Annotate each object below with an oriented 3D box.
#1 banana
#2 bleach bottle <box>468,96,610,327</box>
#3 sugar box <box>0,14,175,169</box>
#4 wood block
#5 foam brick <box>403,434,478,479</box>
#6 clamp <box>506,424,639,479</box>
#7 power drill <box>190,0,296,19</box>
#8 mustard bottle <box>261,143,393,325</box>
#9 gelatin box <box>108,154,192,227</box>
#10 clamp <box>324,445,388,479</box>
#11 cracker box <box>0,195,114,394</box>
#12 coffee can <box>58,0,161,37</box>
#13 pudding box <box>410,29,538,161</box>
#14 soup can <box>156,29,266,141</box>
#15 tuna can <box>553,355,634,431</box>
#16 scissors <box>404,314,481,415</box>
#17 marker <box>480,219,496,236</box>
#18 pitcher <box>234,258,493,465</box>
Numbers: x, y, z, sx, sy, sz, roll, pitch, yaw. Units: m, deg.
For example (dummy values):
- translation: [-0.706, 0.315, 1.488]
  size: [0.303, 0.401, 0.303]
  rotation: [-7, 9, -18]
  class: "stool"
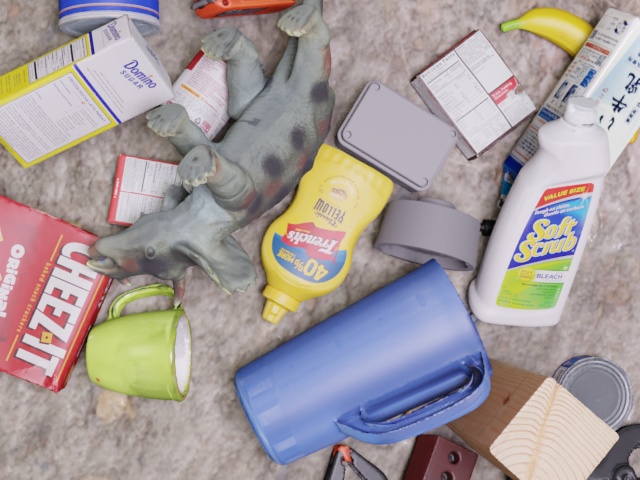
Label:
- translation: [0.290, -0.193, 1.169]
  size: [0.198, 0.037, 0.070]
  rotation: [42, 102, -2]
  class: "banana"
- translation: [0.224, -0.028, 1.074]
  size: [0.102, 0.068, 0.251]
  rotation: [5, 125, -6]
  class: "bleach bottle"
- translation: [-0.245, -0.147, 1.066]
  size: [0.176, 0.093, 0.048]
  rotation: [-25, 50, 6]
  class: "sugar box"
- translation: [0.200, 0.186, 1.063]
  size: [0.090, 0.206, 0.091]
  rotation: [41, 85, -3]
  class: "wood block"
- translation: [0.122, 0.250, 1.119]
  size: [0.053, 0.051, 0.078]
  rotation: [27, 70, -14]
  class: "foam brick"
- translation: [0.314, 0.256, 1.144]
  size: [0.209, 0.036, 0.165]
  rotation: [-41, 75, -19]
  class: "clamp"
- translation: [-0.081, -0.330, 1.108]
  size: [0.184, 0.057, 0.187]
  rotation: [-14, 95, -31]
  class: "power drill"
- translation: [-0.007, 0.001, 1.121]
  size: [0.096, 0.058, 0.191]
  rotation: [29, 86, -1]
  class: "mustard bottle"
- translation: [-0.172, -0.046, 1.120]
  size: [0.089, 0.030, 0.073]
  rotation: [9, 86, -6]
  class: "gelatin box"
- translation: [0.056, 0.299, 1.131]
  size: [0.120, 0.039, 0.171]
  rotation: [-6, 87, -20]
  class: "clamp"
- translation: [-0.328, 0.040, 1.081]
  size: [0.213, 0.072, 0.164]
  rotation: [24, 87, -5]
  class: "cracker box"
- translation: [-0.216, -0.284, 1.085]
  size: [0.102, 0.103, 0.140]
  rotation: [-2, 89, -6]
  class: "coffee can"
- translation: [0.166, -0.156, 1.153]
  size: [0.090, 0.039, 0.113]
  rotation: [-37, 91, -6]
  class: "pudding box"
- translation: [-0.113, -0.158, 1.110]
  size: [0.068, 0.068, 0.102]
  rotation: [37, 86, -4]
  class: "soup can"
- translation: [0.293, 0.169, 1.159]
  size: [0.086, 0.034, 0.086]
  rotation: [0, 88, -6]
  class: "tuna can"
- translation: [0.099, 0.120, 1.150]
  size: [0.096, 0.016, 0.201]
  rotation: [36, 85, -4]
  class: "scissors"
- translation: [0.232, -0.010, 1.165]
  size: [0.121, 0.020, 0.020]
  rotation: [3, 88, -6]
  class: "marker"
- translation: [0.045, 0.134, 1.067]
  size: [0.243, 0.149, 0.145]
  rotation: [-27, 86, -1]
  class: "pitcher"
